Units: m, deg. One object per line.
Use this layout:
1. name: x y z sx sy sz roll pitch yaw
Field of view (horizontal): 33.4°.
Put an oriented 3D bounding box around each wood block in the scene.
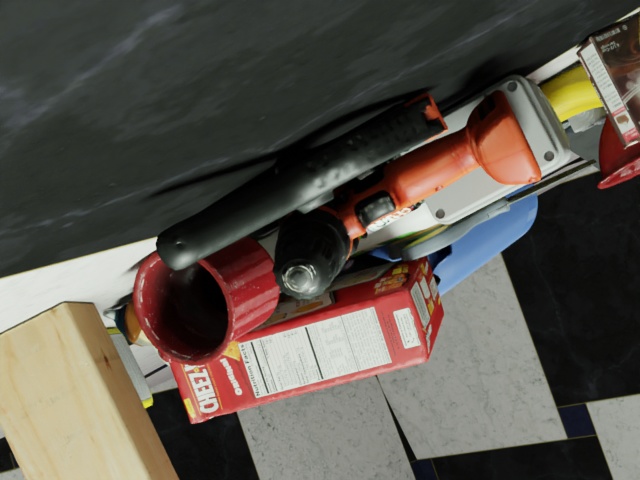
1. wood block: -0.185 0.161 0.853 0.090 0.206 0.091 -27 175 2

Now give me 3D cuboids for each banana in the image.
1. banana: 0.203 -0.109 0.920 0.198 0.037 0.069 -22 -137 42

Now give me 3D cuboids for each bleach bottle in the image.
1. bleach bottle: -0.006 0.001 0.972 0.251 0.068 0.102 -26 179 22

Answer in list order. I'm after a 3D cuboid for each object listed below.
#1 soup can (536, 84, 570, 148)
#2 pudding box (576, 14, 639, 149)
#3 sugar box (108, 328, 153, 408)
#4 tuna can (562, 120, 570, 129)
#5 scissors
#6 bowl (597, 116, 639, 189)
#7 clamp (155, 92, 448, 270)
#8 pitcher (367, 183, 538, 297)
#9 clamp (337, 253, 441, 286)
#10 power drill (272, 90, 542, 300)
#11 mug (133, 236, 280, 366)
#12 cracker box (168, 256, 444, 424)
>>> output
1. soup can: 0.147 -0.079 0.888 0.102 0.068 0.068 -30 174 23
2. pudding box: 0.268 -0.134 0.825 0.113 0.090 0.039 -25 175 -8
3. sugar box: -0.224 0.139 1.073 0.048 0.093 0.176 -27 174 5
4. tuna can: 0.201 -0.109 1.040 0.086 0.034 0.086 -26 175 -3
5. scissors: 0.148 -0.023 0.939 0.202 0.016 0.096 -24 -174 16
6. bowl: 0.302 -0.106 0.923 0.162 0.055 0.162 -25 171 -5
7. clamp: -0.015 -0.034 0.677 0.210 0.036 0.164 -28 -176 1
8. pitcher: 0.122 -0.013 1.156 0.242 0.149 0.145 -26 144 -44
9. clamp: 0.030 0.017 1.032 0.172 0.120 0.039 -24 -177 23
10. power drill: 0.056 -0.032 0.740 0.188 0.057 0.184 -24 -165 14
11. mug: -0.089 0.050 0.835 0.081 0.093 0.117 -27 151 -57
12. cracker box: -0.005 0.084 0.937 0.214 0.072 0.164 -17 -174 13
